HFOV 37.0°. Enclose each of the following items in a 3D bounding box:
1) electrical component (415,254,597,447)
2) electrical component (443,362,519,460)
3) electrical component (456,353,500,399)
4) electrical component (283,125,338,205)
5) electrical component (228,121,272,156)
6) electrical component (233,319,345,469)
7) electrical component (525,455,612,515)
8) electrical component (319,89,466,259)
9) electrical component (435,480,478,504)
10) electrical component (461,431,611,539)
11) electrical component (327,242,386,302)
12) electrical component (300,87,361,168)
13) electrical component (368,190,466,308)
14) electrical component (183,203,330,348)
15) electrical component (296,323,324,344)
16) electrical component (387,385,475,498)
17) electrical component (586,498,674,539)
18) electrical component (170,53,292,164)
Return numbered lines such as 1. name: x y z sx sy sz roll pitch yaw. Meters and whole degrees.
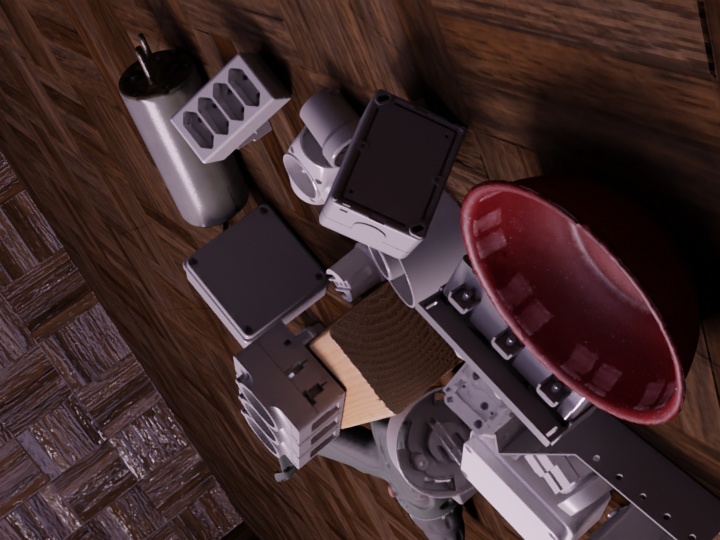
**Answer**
1. electrical component: 0.107 0.042 0.692 0.121 0.079 0.063 47 140 18
2. electrical component: 0.100 0.102 0.824 0.081 0.042 0.064 43 -172 28
3. electrical component: 0.094 0.046 0.777 0.064 0.042 0.081 28 149 61
4. electrical component: -0.018 -0.070 0.830 0.079 0.044 0.077 51 162 8
5. electrical component: -0.116 -0.130 0.946 0.066 0.055 0.048 35 155 45
6. electrical component: -0.068 0.121 0.994 0.089 0.062 0.150 47 162 15
7. electrical component: 0.158 0.149 0.803 0.055 0.048 0.066 56 164 16
8. electrical component: 0.021 -0.063 0.676 0.062 0.096 0.061 24 163 -5
9. electrical component: 0.102 0.180 1.003 0.076 0.047 0.083 31 152 47
10. electrical component: 0.139 0.171 0.873 0.113 0.057 0.078 45 161 24
11. electrical component: 0.000 0.000 0.915 0.040 0.046 0.040 46 161 20
12. electrical component: -0.017 -0.103 0.774 0.046 0.040 0.040 54 164 17
13. electrical component: 0.041 -0.023 0.779 0.099 0.064 0.099 61 172 15
14. electrical component: -0.105 0.008 1.094 0.108 0.109 0.056 50 165 10
15. electrical component: -0.044 0.123 1.243 0.113 0.057 0.078 53 163 0
16. electrical component: 0.072 0.146 0.933 0.099 0.099 0.064 55 169 -7
17. electrical component: 0.186 0.223 0.788 0.061 0.096 0.061 48 162 13
18. electrical component: -0.098 -0.133 0.879 0.047 0.083 0.076 52 -159 3
